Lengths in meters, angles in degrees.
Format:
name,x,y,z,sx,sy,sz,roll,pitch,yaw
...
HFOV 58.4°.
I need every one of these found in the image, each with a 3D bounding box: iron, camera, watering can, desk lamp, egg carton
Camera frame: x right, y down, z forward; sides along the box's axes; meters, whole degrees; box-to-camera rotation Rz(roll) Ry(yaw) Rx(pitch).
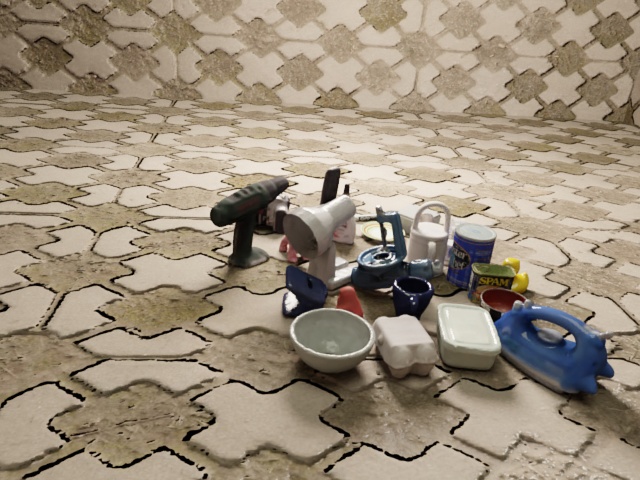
name,x,y,z,sx,sy,sz,roll,pitch,yaw
iron,0.450,0.191,1.140,0.119,0.141,0.257,-19,34,-40
camera,-0.158,-0.092,1.676,0.137,0.101,0.143,2,25,-7
watering can,0.278,-0.013,1.478,0.101,0.194,0.172,-4,27,-19
desk lamp,0.013,0.005,1.369,0.204,0.214,0.117,-19,34,-41
egg carton,0.163,0.207,1.137,0.107,0.069,0.150,-3,26,-16

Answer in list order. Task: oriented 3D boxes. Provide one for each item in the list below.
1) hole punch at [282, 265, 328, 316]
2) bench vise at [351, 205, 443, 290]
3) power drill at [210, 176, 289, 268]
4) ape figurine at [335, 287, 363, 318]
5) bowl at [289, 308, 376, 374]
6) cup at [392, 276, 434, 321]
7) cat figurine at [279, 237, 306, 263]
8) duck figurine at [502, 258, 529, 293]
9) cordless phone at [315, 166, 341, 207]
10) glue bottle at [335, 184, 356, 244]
name,x,y,z,sx,sy,sz,roll,pitch,yaw
hole punch,-0.032,0.112,1.278,0.101,0.091,0.108,3,25,-4
bench vise,0.184,0.025,1.351,0.207,0.220,0.121,2,25,-7
power drill,-0.172,-0.045,1.445,0.075,0.208,0.230,26,32,37
ape figurine,0.059,0.141,1.233,0.078,0.092,0.075,-18,34,-40
bowl,0.022,0.206,1.108,0.167,0.075,0.167,4,25,-2
cup,0.198,0.145,1.247,0.091,0.095,0.118,6,25,2
cat figurine,-0.057,-0.008,1.496,0.067,0.118,0.127,-8,28,-25
duck figurine,0.478,0.086,1.433,0.105,0.086,0.077,-3,26,-15
cordless phone,0.000,-0.121,1.667,0.148,0.185,0.093,-19,34,-41
glue bottle,0.066,-0.076,1.596,0.078,0.173,0.037,11,26,14
